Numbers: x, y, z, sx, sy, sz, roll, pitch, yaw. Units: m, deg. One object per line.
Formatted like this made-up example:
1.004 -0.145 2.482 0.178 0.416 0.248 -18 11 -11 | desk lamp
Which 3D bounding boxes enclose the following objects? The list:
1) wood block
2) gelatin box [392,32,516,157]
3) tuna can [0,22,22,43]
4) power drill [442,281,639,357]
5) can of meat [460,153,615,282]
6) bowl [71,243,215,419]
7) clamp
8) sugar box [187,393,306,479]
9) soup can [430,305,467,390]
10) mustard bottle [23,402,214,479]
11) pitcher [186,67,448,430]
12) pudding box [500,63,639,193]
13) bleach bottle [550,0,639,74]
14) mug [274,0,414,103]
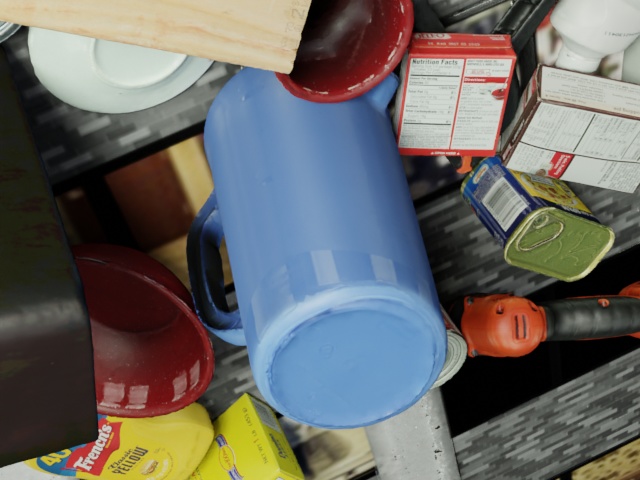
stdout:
-0.110 -0.153 0.548 0.205 0.091 0.090 5 110 -36 | wood block
0.091 -0.100 0.737 0.073 0.030 0.089 0 133 -4 | gelatin box
-0.200 -0.147 0.586 0.086 0.034 0.086 -15 134 -16 | tuna can
0.199 0.066 0.885 0.187 0.184 0.057 -5 89 -9 | power drill
0.173 -0.020 0.858 0.101 0.084 0.057 15 121 -37 | can of meat
-0.147 0.054 0.750 0.162 0.055 0.162 7 132 7 | bowl
0.119 -0.126 0.767 0.120 0.039 0.171 -11 136 -2 | clamp
-0.100 0.225 0.926 0.176 0.093 0.048 -42 133 10 | sugar box
0.067 0.066 0.866 0.068 0.102 0.068 -15 133 -17 | soup can
-0.181 0.147 0.839 0.096 0.058 0.191 -44 134 18 | mustard bottle
-0.007 0.002 0.665 0.145 0.243 0.149 -1 128 -9 | pitcher
0.203 -0.082 0.805 0.113 0.039 0.090 10 147 -5 | pudding box
0.213 -0.221 0.720 0.102 0.068 0.251 -2 131 -24 | bleach bottle
0.007 -0.153 0.656 0.093 0.081 0.117 28 111 -41 | mug
